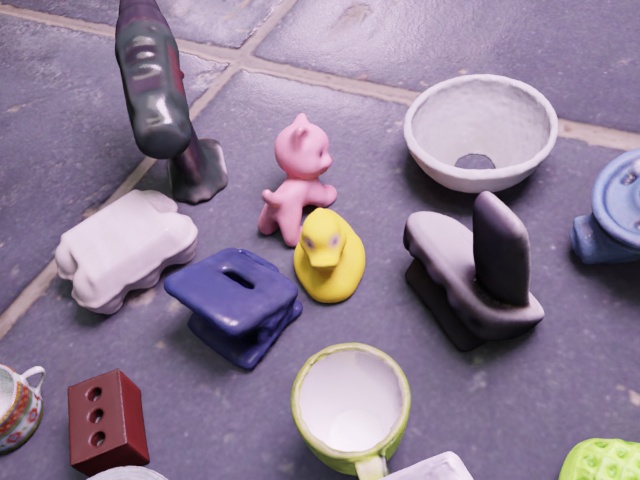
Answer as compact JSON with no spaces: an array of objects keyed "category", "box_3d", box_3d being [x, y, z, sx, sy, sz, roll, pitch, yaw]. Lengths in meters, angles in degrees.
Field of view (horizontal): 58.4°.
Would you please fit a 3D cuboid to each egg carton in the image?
[{"category":"egg carton","box_3d":[-0.216,0.010,0.644,0.150,0.069,0.107,-38,56,-17]}]

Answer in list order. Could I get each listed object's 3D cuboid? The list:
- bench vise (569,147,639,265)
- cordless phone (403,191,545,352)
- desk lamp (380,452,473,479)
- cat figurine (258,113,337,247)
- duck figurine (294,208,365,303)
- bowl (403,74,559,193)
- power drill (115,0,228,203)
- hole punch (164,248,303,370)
[{"category":"bench vise","box_3d":[0.339,-0.061,0.496,0.207,0.220,0.121,-16,52,-1]},{"category":"cordless phone","box_3d":[0.135,0.002,0.509,0.094,0.185,0.147,-30,54,-12]},{"category":"desk lamp","box_3d":[0.029,0.207,0.357,0.203,0.214,0.117,-20,52,-5]},{"category":"cat figurine","box_3d":[-0.028,-0.077,0.643,0.067,0.118,0.128,19,59,23]},{"category":"duck figurine","box_3d":[0.005,0.002,0.597,0.077,0.086,0.104,-6,52,6]},{"category":"bowl","box_3d":[0.179,-0.109,0.656,0.167,0.075,0.167,-5,53,7]},{"category":"power drill","box_3d":[-0.177,-0.155,0.673,0.075,0.209,0.229,-18,52,-2]},{"category":"hole punch","box_3d":[-0.085,0.054,0.572,0.108,0.091,0.101,28,63,28]}]
